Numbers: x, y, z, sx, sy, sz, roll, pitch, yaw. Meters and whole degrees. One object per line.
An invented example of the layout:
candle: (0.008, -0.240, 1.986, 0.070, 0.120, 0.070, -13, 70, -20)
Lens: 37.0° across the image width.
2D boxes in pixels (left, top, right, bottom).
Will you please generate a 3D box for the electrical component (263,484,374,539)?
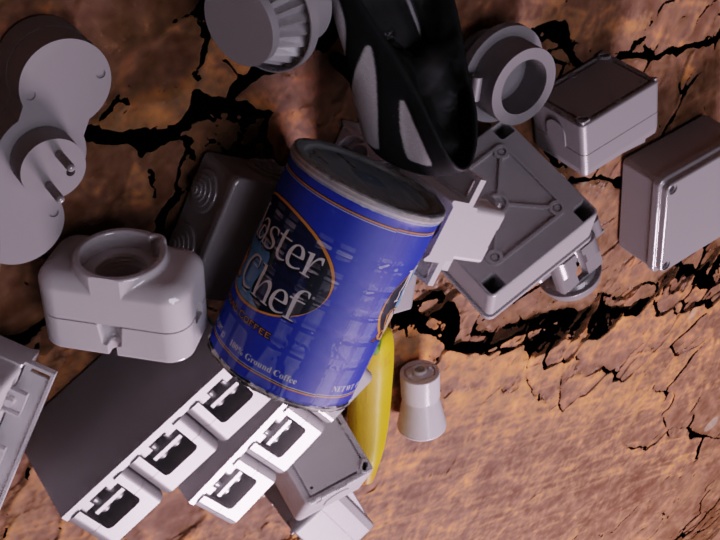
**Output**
electrical component: (-0.032, 0.203, 0.925, 0.061, 0.062, 0.096, -42, 138, -7)

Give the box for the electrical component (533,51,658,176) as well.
electrical component: (0.194, -0.126, 0.864, 0.096, 0.062, 0.061, -32, 136, -18)

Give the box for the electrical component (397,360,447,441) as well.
electrical component: (0.053, 0.112, 0.944, 0.044, 0.044, 0.065, -23, 128, -26)

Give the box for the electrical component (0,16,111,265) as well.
electrical component: (-0.176, -0.063, 0.594, 0.052, 0.074, 0.138, 6, 116, -42)

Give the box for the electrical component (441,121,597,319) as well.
electrical component: (0.103, -0.039, 0.814, 0.109, 0.108, 0.056, -38, 161, -11)

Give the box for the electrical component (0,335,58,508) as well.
electrical component: (-0.248, 0.102, 0.658, 0.079, 0.063, 0.121, 25, 107, -5)

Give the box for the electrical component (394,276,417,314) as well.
electrical component: (0.000, 0.000, 0.809, 0.077, 0.047, 0.065, -15, 129, -31)

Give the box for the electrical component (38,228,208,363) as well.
electrical component: (-0.146, 0.014, 0.664, 0.095, 0.053, 0.059, 8, 126, 8)

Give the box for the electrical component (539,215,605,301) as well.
electrical component: (0.180, -0.010, 0.945, 0.078, 0.058, 0.057, -39, 135, -10)

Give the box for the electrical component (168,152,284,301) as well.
electrical component: (-0.075, -0.027, 0.725, 0.100, 0.048, 0.099, 7, 116, -43)

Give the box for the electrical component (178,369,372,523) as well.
electrical component: (-0.076, 0.098, 0.788, 0.150, 0.089, 0.061, -46, 138, -2)

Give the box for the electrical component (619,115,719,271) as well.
electrical component: (0.299, -0.071, 0.997, 0.109, 0.056, 0.108, -28, 135, -21)

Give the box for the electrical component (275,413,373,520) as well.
electrical component: (-0.044, 0.141, 0.855, 0.062, 0.096, 0.061, -24, 161, -24)

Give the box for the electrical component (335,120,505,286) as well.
electrical component: (0.036, -0.053, 0.743, 0.063, 0.121, 0.078, 7, 116, -45)

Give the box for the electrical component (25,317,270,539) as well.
electrical component: (-0.144, 0.100, 0.732, 0.150, 0.089, 0.061, -43, 138, -6)
